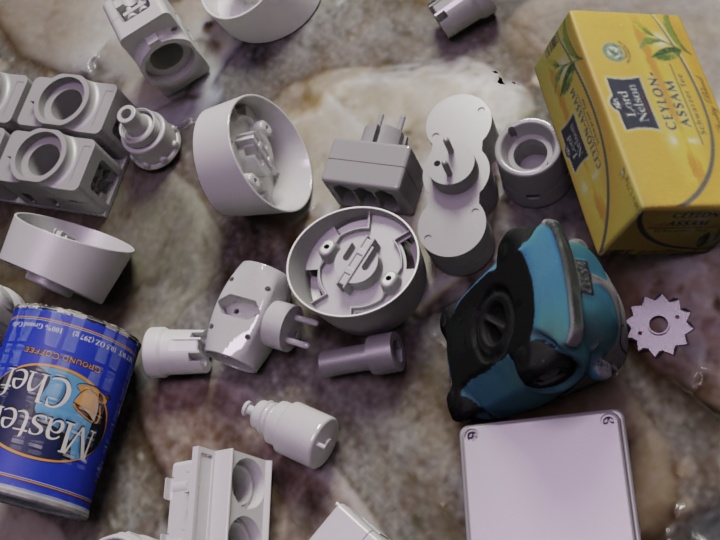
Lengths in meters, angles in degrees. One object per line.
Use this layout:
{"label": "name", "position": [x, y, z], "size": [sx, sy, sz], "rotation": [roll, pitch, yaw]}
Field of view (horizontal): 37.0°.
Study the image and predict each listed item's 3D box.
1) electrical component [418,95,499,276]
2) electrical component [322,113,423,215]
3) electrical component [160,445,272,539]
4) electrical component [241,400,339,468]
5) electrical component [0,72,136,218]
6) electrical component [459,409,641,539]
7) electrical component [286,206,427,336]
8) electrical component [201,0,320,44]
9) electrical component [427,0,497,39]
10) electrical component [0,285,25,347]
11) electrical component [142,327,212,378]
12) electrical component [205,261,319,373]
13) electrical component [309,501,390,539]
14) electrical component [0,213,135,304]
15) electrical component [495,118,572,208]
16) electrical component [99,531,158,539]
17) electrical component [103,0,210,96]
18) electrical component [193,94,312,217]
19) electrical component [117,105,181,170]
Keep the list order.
{"label": "electrical component", "position": [0.072, -0.073, 0.812], "size": [0.052, 0.073, 0.138], "rotation": [-2, 67, 18]}
{"label": "electrical component", "position": [0.016, -0.091, 0.854], "size": [0.066, 0.047, 0.076], "rotation": [9, 70, 22]}
{"label": "electrical component", "position": [-0.102, 0.193, 0.754], "size": [0.063, 0.079, 0.121], "rotation": [-15, 61, 33]}
{"label": "electrical component", "position": [-0.052, 0.115, 0.790], "size": [0.078, 0.040, 0.040], "rotation": [20, 75, 25]}
{"label": "electrical component", "position": [-0.301, -0.118, 0.966], "size": [0.186, 0.060, 0.105], "rotation": [9, 70, 22]}
{"label": "electrical component", "position": [0.126, 0.154, 0.703], "size": [0.109, 0.056, 0.108], "rotation": [-9, 65, 15]}
{"label": "electrical component", "position": [0.000, 0.000, 0.810], "size": [0.099, 0.064, 0.099], "rotation": [-7, 65, 16]}
{"label": "electrical component", "position": [-0.092, -0.255, 0.968], "size": [0.099, 0.064, 0.099], "rotation": [-11, 68, 29]}
{"label": "electrical component", "position": [0.084, -0.220, 0.894], "size": [0.046, 0.040, 0.040], "rotation": [-33, 61, 9]}
{"label": "electrical component", "position": [-0.326, 0.045, 0.907], "size": [0.080, 0.051, 0.080], "rotation": [-7, 65, 16]}
{"label": "electrical component", "position": [-0.143, 0.064, 0.844], "size": [0.046, 0.040, 0.040], "rotation": [-2, 66, 11]}
{"label": "electrical component", "position": [-0.070, 0.040, 0.827], "size": [0.079, 0.043, 0.077], "rotation": [14, 72, 24]}
{"label": "electrical component", "position": [-0.014, 0.215, 0.720], "size": [0.061, 0.061, 0.096], "rotation": [37, 82, 28]}
{"label": "electrical component", "position": [-0.241, -0.013, 0.881], "size": [0.099, 0.099, 0.064], "rotation": [20, 81, 25]}
{"label": "electrical component", "position": [0.130, -0.082, 0.812], "size": [0.055, 0.047, 0.055], "rotation": [-7, 65, 16]}
{"label": "electrical component", "position": [-0.165, 0.221, 0.771], "size": [0.058, 0.057, 0.078], "rotation": [-43, 61, -3]}
{"label": "electrical component", "position": [-0.176, -0.200, 0.943], "size": [0.050, 0.089, 0.055], "rotation": [-31, 61, 3]}
{"label": "electrical component", "position": [-0.088, -0.090, 0.864], "size": [0.064, 0.099, 0.099], "rotation": [-10, 64, 21]}
{"label": "electrical component", "position": [-0.187, -0.119, 0.926], "size": [0.048, 0.062, 0.048], "rotation": [-7, 65, 16]}
